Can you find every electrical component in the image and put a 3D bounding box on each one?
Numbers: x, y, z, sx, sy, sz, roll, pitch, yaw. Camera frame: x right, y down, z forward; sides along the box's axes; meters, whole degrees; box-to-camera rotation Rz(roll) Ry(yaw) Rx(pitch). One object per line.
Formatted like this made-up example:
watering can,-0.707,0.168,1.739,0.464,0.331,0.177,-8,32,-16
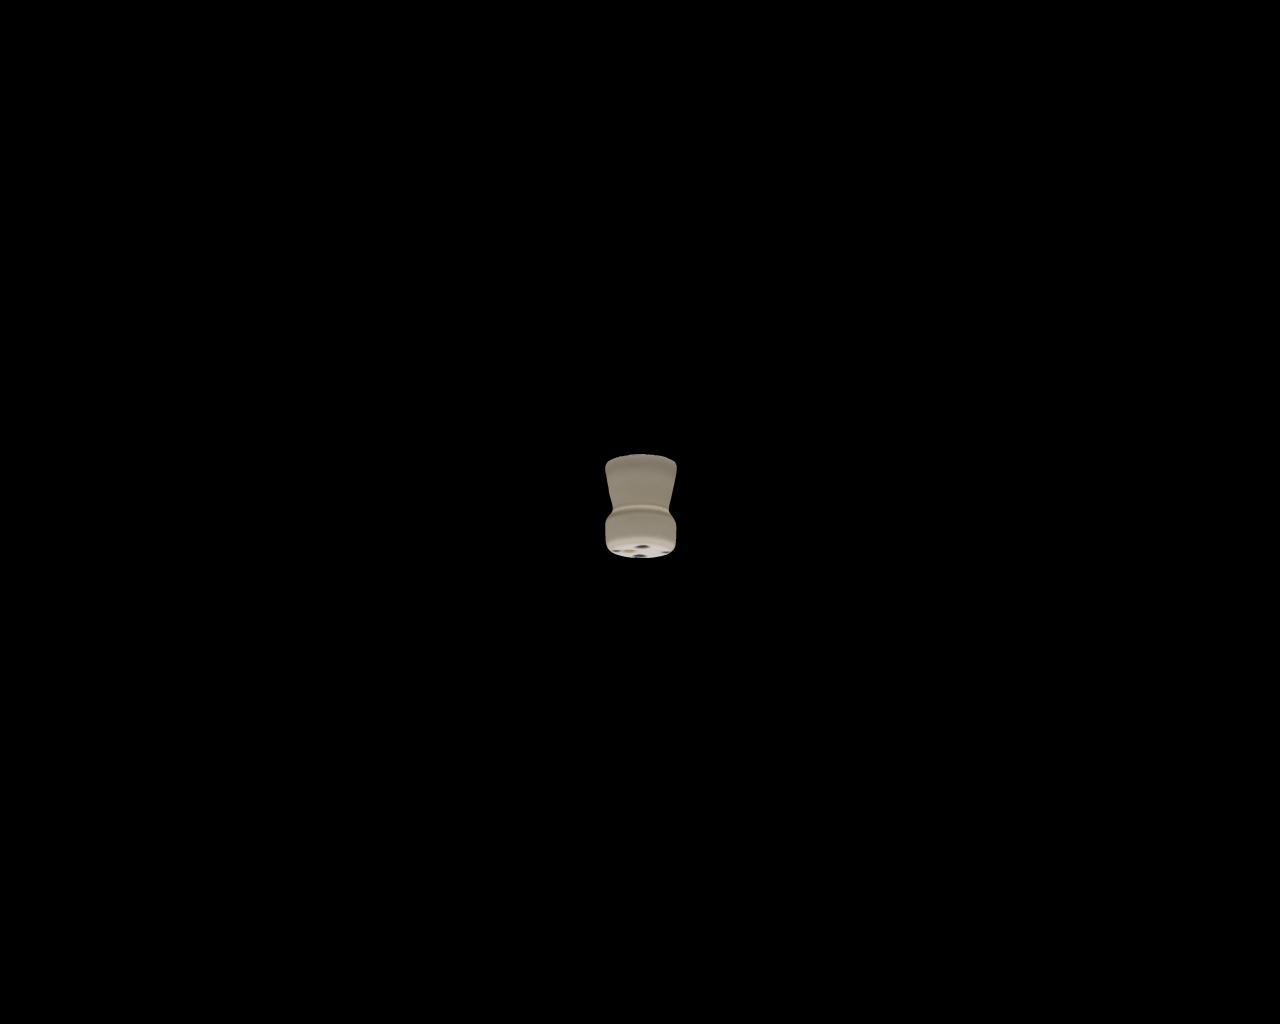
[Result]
electrical component,0.001,-0.003,0.650,0.045,0.055,0.045,0,-15,0
